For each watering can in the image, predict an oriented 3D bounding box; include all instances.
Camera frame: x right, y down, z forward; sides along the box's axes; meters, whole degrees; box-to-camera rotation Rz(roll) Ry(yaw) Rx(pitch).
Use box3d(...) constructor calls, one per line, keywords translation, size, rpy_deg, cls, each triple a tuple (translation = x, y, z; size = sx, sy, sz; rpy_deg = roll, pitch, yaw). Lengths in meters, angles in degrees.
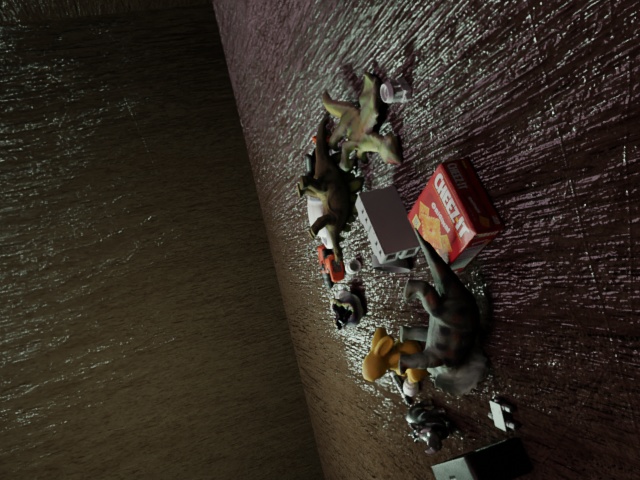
box3d(translation=(0.006, -0.097, 1.924), size=(0.352, 0.104, 0.221), rpy_deg=(-119, 21, -73), cls="watering can")

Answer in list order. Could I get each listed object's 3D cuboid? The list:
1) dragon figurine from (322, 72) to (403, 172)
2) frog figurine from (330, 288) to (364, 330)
box3d(translation=(0.110, -0.343, 1.399), size=(0.237, 0.122, 0.418), rpy_deg=(-57, 46, 45), cls="dragon figurine")
box3d(translation=(0.107, 0.239, 1.871), size=(0.137, 0.121, 0.161), rpy_deg=(59, -156, 0), cls="frog figurine")
